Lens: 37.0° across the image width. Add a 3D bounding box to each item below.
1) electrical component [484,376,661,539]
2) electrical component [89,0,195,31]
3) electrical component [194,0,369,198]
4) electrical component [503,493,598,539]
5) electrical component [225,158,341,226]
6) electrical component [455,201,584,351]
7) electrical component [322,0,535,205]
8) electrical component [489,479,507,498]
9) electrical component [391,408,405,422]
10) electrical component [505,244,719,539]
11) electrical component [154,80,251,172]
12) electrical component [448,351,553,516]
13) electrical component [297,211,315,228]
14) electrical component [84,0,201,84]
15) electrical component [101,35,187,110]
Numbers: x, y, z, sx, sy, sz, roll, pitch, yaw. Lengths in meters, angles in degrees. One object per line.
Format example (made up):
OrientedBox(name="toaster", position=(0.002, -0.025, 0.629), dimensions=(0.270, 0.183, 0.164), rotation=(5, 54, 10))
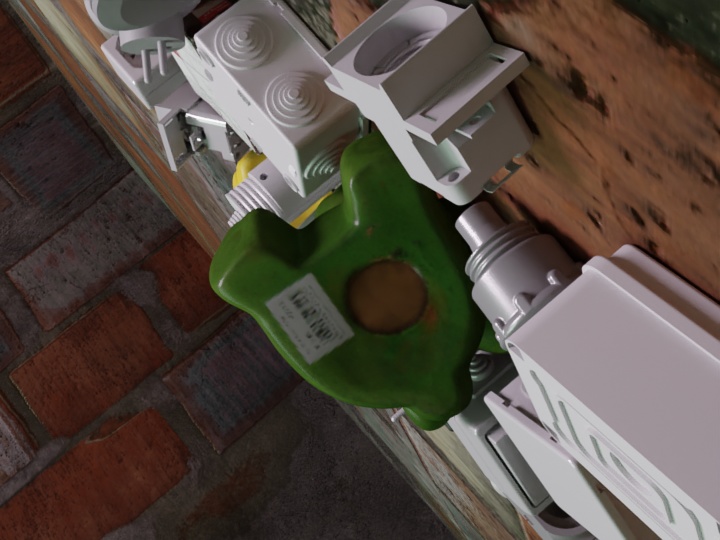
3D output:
OrientedBox(name="electrical component", position=(0.120, 0.093, 0.541), dimensions=(0.099, 0.048, 0.100), rotation=(54, 171, -24))
OrientedBox(name="electrical component", position=(-0.106, -0.160, 0.531), dimensions=(0.051, 0.080, 0.080), rotation=(55, 172, 7))
OrientedBox(name="electrical component", position=(-0.041, -0.094, 0.580), dimensions=(0.099, 0.048, 0.099), rotation=(49, 172, 10))
OrientedBox(name="electrical component", position=(0.134, 0.152, 0.725), dimensions=(0.089, 0.050, 0.055), rotation=(49, 172, 12))
OrientedBox(name="electrical component", position=(-0.053, -0.053, 0.711), dimensions=(0.043, 0.081, 0.043), rotation=(49, 172, 10))
OrientedBox(name="electrical component", position=(0.064, -0.001, 0.449), dimensions=(0.062, 0.048, 0.048), rotation=(55, 174, 22))
OrientedBox(name="electrical component", position=(0.027, -0.061, 0.385), dimensions=(0.063, 0.042, 0.081), rotation=(52, 173, -34))
OrientedBox(name="electrical component", position=(0.115, 0.143, 0.817), dimensions=(0.048, 0.048, 0.062), rotation=(52, 178, -11))
OrientedBox(name="electrical component", position=(0.046, 0.082, 0.803), dimensions=(0.138, 0.074, 0.052), rotation=(50, 172, 4))
OrientedBox(name="electrical component", position=(0.113, 0.053, 0.372), dimensions=(0.113, 0.057, 0.078), rotation=(43, 169, 41))
OrientedBox(name="electrical component", position=(-0.106, -0.109, 0.780), dimensions=(0.064, 0.081, 0.042), rotation=(15, 138, 26))
OrientedBox(name="electrical component", position=(0.091, 0.085, 0.618), dimensions=(0.096, 0.062, 0.061), rotation=(55, 171, -30))
OrientedBox(name="electrical component", position=(0.000, 0.000, 0.734), dimensions=(0.108, 0.060, 0.108), rotation=(49, 172, 10))
OrientedBox(name="electrical component", position=(-0.120, -0.147, 0.614), dimensions=(0.077, 0.043, 0.079), rotation=(-10, 85, 50))
OrientedBox(name="electrical component", position=(-0.145, -0.154, 0.814), dimensions=(0.047, 0.066, 0.076), rotation=(47, 171, 22))
